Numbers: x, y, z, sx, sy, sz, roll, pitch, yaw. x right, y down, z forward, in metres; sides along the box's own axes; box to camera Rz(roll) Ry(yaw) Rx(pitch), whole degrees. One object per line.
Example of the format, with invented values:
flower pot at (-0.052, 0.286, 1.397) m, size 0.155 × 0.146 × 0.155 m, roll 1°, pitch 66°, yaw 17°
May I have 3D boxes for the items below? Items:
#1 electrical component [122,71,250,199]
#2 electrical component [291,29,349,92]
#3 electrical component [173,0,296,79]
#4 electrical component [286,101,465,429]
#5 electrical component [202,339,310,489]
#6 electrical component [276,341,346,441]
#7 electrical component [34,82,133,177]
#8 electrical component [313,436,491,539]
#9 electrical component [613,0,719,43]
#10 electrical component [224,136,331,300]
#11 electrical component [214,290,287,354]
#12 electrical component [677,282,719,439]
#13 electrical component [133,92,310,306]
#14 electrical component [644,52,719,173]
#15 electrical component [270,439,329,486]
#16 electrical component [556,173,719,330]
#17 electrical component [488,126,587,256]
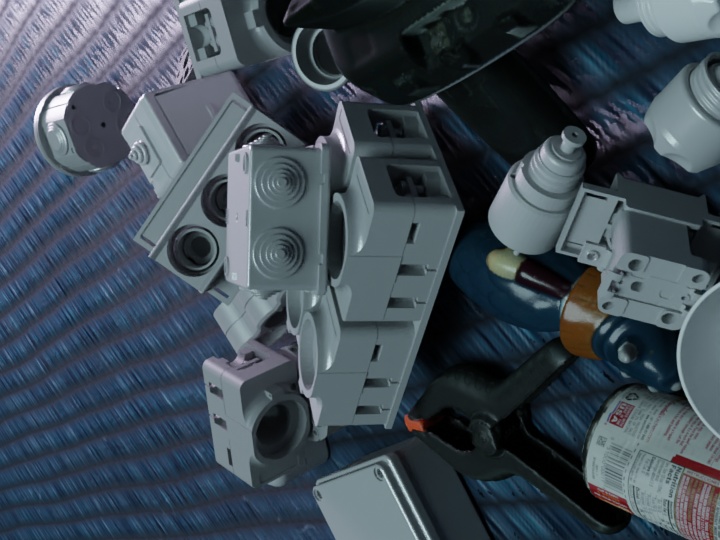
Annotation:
electrical component at (-0.124, -0.099, 0.782) m, size 0.061 × 0.096 × 0.061 m, roll 60°, pitch 143°, yaw 9°
electrical component at (-0.005, -0.132, 0.640) m, size 0.044 × 0.065 × 0.044 m, roll 11°, pitch 111°, yaw 29°
electrical component at (-0.071, -0.204, 0.663) m, size 0.062 × 0.089 × 0.150 m, roll -1°, pitch 108°, yaw 52°
electrical component at (0.000, 0.000, 0.674) m, size 0.105 × 0.060 × 0.186 m, roll -106°, pitch 23°, yaw -45°
electrical component at (-0.074, 0.106, 0.781) m, size 0.056 × 0.050 × 0.089 m, roll 22°, pitch 125°, yaw 45°
electrical component at (-0.026, 0.083, 0.798) m, size 0.080 × 0.051 × 0.080 m, roll 28°, pitch 129°, yaw 41°
electrical component at (-0.233, -0.121, 0.923) m, size 0.051 × 0.080 × 0.080 m, roll -2°, pitch 107°, yaw 46°
electrical component at (0.031, 0.183, 0.776) m, size 0.109 × 0.056 × 0.108 m, roll -34°, pitch 82°, yaw 54°
electrical component at (0.143, -0.123, 0.480) m, size 0.062 × 0.043 × 0.043 m, roll 3°, pitch 112°, yaw 52°
electrical component at (-0.053, -0.032, 0.655) m, size 0.100 × 0.048 × 0.099 m, roll -169°, pitch 80°, yaw -74°
electrical component at (-0.074, 0.002, 0.813) m, size 0.073 × 0.052 × 0.138 m, roll 56°, pitch 142°, yaw 14°
electrical component at (0.201, 0.039, 0.477) m, size 0.099 × 0.064 × 0.099 m, roll 28°, pitch 129°, yaw 41°
electrical component at (-0.087, -0.049, 0.740) m, size 0.079 × 0.063 × 0.121 m, roll 35°, pitch 97°, yaw -2°
electrical component at (0.161, -0.077, 0.482) m, size 0.043 × 0.043 × 0.062 m, roll 55°, pitch 141°, yaw 15°
electrical component at (-0.072, 0.123, 0.870) m, size 0.054 × 0.059 × 0.095 m, roll 3°, pitch 111°, yaw 51°
electrical component at (0.140, -0.007, 0.519) m, size 0.081 × 0.063 × 0.042 m, roll 14°, pitch 131°, yaw -1°
electrical component at (0.094, -0.042, 0.544) m, size 0.040 × 0.040 × 0.078 m, roll 50°, pitch 146°, yaw 21°
